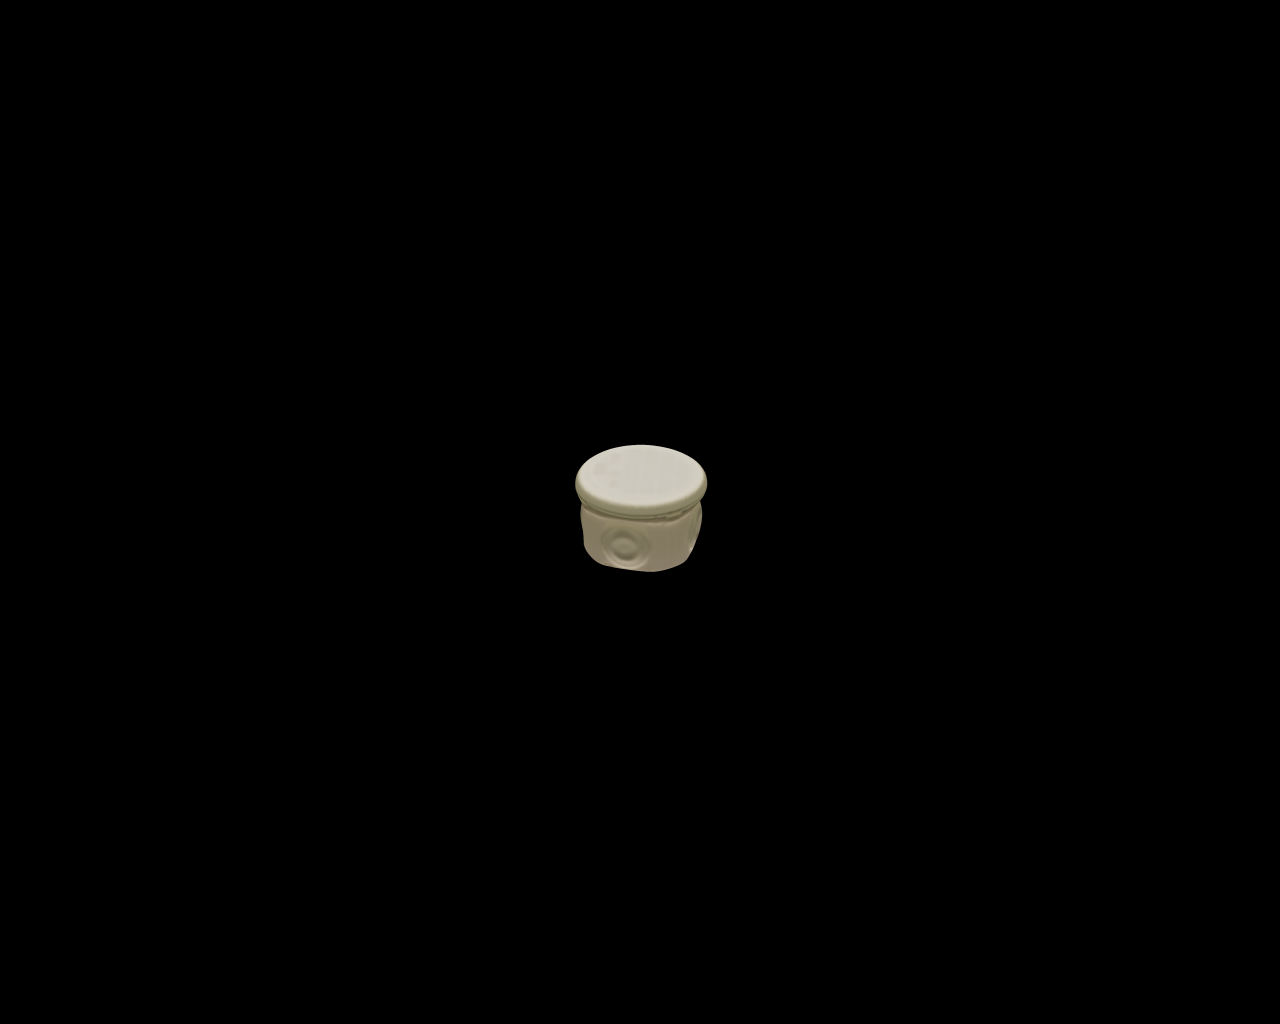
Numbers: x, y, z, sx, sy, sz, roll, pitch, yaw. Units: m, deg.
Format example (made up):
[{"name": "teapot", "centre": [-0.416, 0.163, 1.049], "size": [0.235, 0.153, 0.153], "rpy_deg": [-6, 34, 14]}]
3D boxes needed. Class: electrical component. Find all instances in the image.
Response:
[{"name": "electrical component", "centre": [0.001, -0.003, 0.650], "size": [0.080, 0.050, 0.080], "rpy_deg": [0, 31, 0]}]
